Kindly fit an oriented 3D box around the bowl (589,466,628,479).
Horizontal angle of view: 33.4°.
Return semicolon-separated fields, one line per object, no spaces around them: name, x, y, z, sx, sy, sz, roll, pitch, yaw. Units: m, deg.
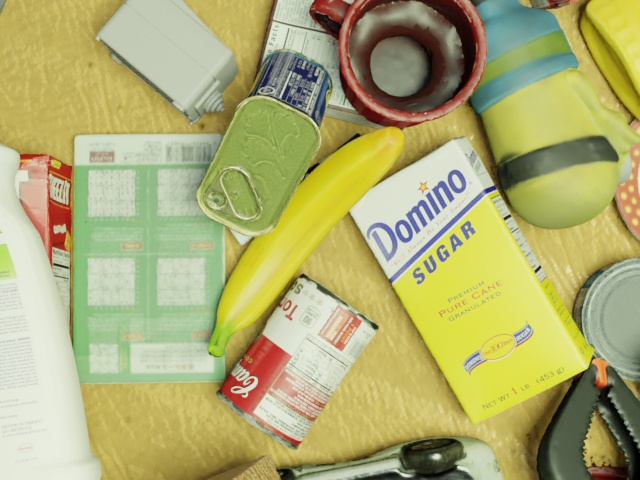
bowl;0.197;0.239;0.726;0.162;0.055;0.162;0;86;0

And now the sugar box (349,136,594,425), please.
sugar box;0.102;0.027;0.732;0.093;0.048;0.176;-32;88;21

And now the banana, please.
banana;-0.011;-0.004;0.729;0.037;0.070;0.198;32;104;-26

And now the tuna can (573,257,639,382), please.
tuna can;0.222;0.056;0.748;0.086;0.034;0.086;0;86;1

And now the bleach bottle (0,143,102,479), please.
bleach bottle;-0.204;0.035;0.669;0.102;0.068;0.251;-8;84;-7

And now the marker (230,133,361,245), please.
marker;-0.012;-0.038;0.763;0.121;0.020;0.020;-35;87;-2

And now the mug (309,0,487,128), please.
mug;0.045;-0.123;0.697;0.117;0.081;0.093;28;87;-2

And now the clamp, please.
clamp;0.179;0.180;0.682;0.164;0.036;0.210;-3;65;-13

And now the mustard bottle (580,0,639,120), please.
mustard bottle;0.289;-0.165;0.750;0.191;0.058;0.096;-27;74;-2

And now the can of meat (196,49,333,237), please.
can of meat;-0.034;-0.067;0.712;0.057;0.084;0.102;26;124;-7

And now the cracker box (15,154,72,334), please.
cracker box;-0.258;0.050;0.733;0.164;0.072;0.214;-1;86;-1

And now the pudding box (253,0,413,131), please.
pudding box;0.016;-0.133;0.760;0.113;0.039;0.090;14;87;3

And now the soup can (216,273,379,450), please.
soup can;-0.014;0.083;0.731;0.068;0.068;0.102;35;87;2

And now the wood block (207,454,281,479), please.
wood block;-0.116;0.223;0.682;0.206;0.090;0.090;-26;86;16

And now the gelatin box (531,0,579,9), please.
gelatin box;0.188;-0.186;0.736;0.073;0.089;0.030;-23;100;-1
